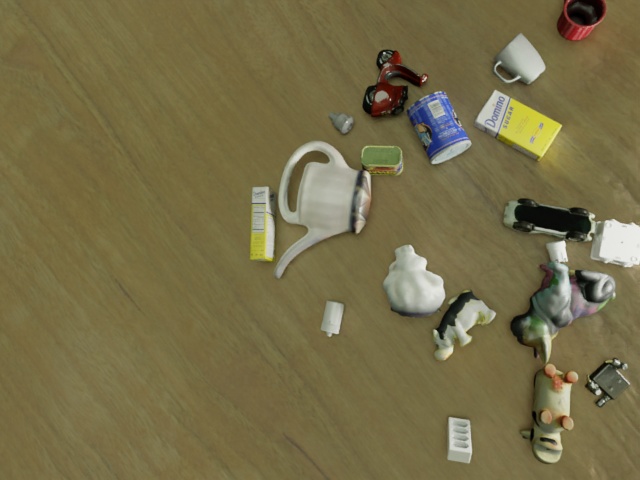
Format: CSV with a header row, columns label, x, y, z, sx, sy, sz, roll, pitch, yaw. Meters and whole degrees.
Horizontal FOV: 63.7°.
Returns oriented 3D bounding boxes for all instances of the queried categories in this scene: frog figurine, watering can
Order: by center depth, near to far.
label,x,y,z,sx,sy,sz,roll,pitch,yaw
frog figurine,0.213,0.092,1.178,0.137,0.123,0.159,-2,94,28
watering can,0.004,-0.063,1.244,0.224,0.104,0.347,10,93,10
